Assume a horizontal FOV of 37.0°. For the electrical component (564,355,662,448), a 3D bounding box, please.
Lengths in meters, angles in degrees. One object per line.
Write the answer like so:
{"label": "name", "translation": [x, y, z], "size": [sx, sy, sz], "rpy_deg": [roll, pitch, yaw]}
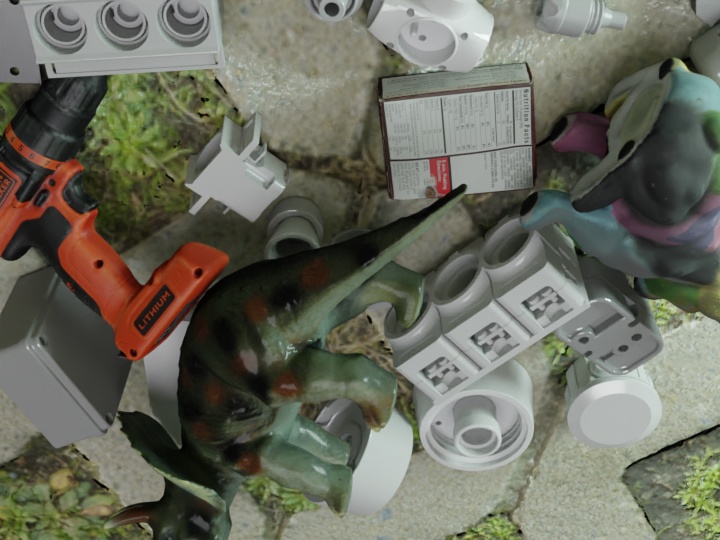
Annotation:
{"label": "electrical component", "translation": [0.218, 0.112, 0.936], "size": [0.080, 0.051, 0.080], "rpy_deg": [0, 126, 0]}

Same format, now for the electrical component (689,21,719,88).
{"label": "electrical component", "translation": [0.279, -0.133, 0.755], "size": [0.095, 0.053, 0.059], "rpy_deg": [38, 118, -24]}

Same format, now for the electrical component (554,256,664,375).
{"label": "electrical component", "translation": [0.195, 0.034, 0.869], "size": [0.095, 0.059, 0.054], "rpy_deg": [33, 122, -31]}

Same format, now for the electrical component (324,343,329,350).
{"label": "electrical component", "translation": [-0.044, 0.083, 0.910], "size": [0.035, 0.061, 0.035], "rpy_deg": [0, 126, 0]}

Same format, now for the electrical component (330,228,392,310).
{"label": "electrical component", "translation": [0.000, 0.000, 0.860], "size": [0.066, 0.048, 0.055], "rpy_deg": [-6, 133, 5]}

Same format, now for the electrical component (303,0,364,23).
{"label": "electrical component", "translation": [-0.018, -0.185, 0.714], "size": [0.048, 0.062, 0.048], "rpy_deg": [0, 126, 0]}

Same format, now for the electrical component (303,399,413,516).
{"label": "electrical component", "translation": [0.002, 0.162, 0.942], "size": [0.060, 0.108, 0.108], "rpy_deg": [28, 122, -25]}

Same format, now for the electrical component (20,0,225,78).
{"label": "electrical component", "translation": [-0.155, -0.175, 0.722], "size": [0.121, 0.063, 0.078], "rpy_deg": [-3, 126, 2]}

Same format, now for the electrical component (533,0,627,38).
{"label": "electrical component", "translation": [0.152, -0.176, 0.737], "size": [0.061, 0.035, 0.035], "rpy_deg": [9, 126, -9]}

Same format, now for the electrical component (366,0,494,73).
{"label": "electrical component", "translation": [0.055, -0.179, 0.723], "size": [0.077, 0.044, 0.079], "rpy_deg": [21, 142, -14]}

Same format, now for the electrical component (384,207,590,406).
{"label": "electrical component", "translation": [0.095, 0.024, 0.848], "size": [0.150, 0.089, 0.062], "rpy_deg": [-37, 118, 24]}

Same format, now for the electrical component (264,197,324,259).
{"label": "electrical component", "translation": [-0.051, -0.025, 0.835], "size": [0.045, 0.055, 0.045], "rpy_deg": [0, 126, 0]}

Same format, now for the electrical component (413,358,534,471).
{"label": "electrical component", "translation": [0.101, 0.129, 0.943], "size": [0.108, 0.060, 0.108], "rpy_deg": [0, 126, 0]}

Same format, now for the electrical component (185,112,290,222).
{"label": "electrical component", "translation": [-0.091, -0.073, 0.810], "size": [0.064, 0.042, 0.081], "rpy_deg": [33, 121, -25]}

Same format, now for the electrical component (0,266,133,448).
{"label": "electrical component", "translation": [-0.241, 0.067, 0.871], "size": [0.056, 0.108, 0.108], "rpy_deg": [-20, 123, 17]}

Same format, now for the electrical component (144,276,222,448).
{"label": "electrical component", "translation": [-0.131, 0.082, 0.910], "size": [0.089, 0.061, 0.150], "rpy_deg": [1, 126, 0]}
